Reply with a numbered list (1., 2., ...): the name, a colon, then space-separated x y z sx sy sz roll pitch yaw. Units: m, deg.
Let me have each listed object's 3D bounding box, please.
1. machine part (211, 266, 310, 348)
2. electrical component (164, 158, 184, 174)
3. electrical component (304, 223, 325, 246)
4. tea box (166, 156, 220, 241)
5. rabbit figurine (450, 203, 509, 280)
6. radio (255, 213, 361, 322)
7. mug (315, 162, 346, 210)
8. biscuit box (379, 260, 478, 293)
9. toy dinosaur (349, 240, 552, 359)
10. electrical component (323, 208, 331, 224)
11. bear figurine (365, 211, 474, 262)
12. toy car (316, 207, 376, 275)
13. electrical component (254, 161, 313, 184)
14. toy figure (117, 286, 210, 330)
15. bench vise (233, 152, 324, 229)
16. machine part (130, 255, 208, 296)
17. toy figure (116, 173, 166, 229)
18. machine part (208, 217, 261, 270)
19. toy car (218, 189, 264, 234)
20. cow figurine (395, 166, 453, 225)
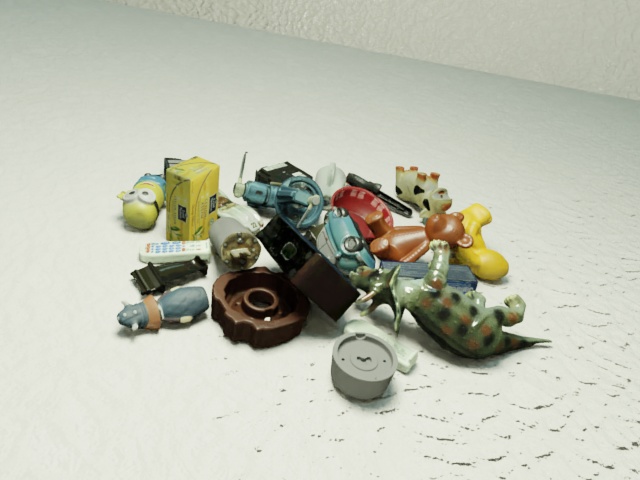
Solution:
1. machine part: -0.109 0.119 0.975 0.179 0.056 0.179 9 33 -6
2. electrical component: -0.372 -0.172 1.350 0.119 0.047 0.075 -1 34 -21
3. electrical component: -0.003 -0.003 1.206 0.078 0.045 0.102 51 46 7
4. tea box: -0.266 -0.077 1.123 0.068 0.169 0.098 22 36 20
5. rabbit figurine: 0.350 0.020 1.215 0.162 0.121 0.173 -20 62 -35
6. radio: -0.029 0.043 1.006 0.131 0.073 0.230 44 -1 -35
7. mug: 0.026 -0.135 1.364 0.081 0.109 0.107 13 45 -4
8. biscuit box: 0.221 0.088 1.115 0.203 0.059 0.063 4 32 -10
9. toy dinosaur: 0.247 0.143 0.984 0.405 0.131 0.192 32 64 1
10. electrical component: 0.046 -0.052 1.312 0.063 0.021 0.094 22 34 16
11. bear figurine: 0.213 -0.014 1.143 0.196 0.131 0.120 -22 46 21
12. toy car: 0.044 0.014 1.122 0.103 0.109 0.162 -31 57 8
13. electrical component: -0.086 -0.144 1.381 0.115 0.058 0.134 -22 45 -37
14. toy figure: -0.269 0.121 0.925 0.154 0.057 0.064 -14 35 -26
15. bench vise: -0.076 -0.097 1.211 0.223 0.129 0.241 25 -5 -23
16. machine part: -0.284 0.064 1.025 0.139 0.039 0.084 -14 35 -31
17. toy figure: -0.382 -0.091 1.195 0.082 0.089 0.180 -19 24 5
18. machine part: -0.171 0.004 1.062 0.079 0.079 0.243 -1 11 -18
19. toy car: -0.216 -0.067 1.225 0.202 0.056 0.073 30 37 28
20. cow figurine: 0.270 -0.117 1.408 0.085 0.127 0.195 -8 23 -28
